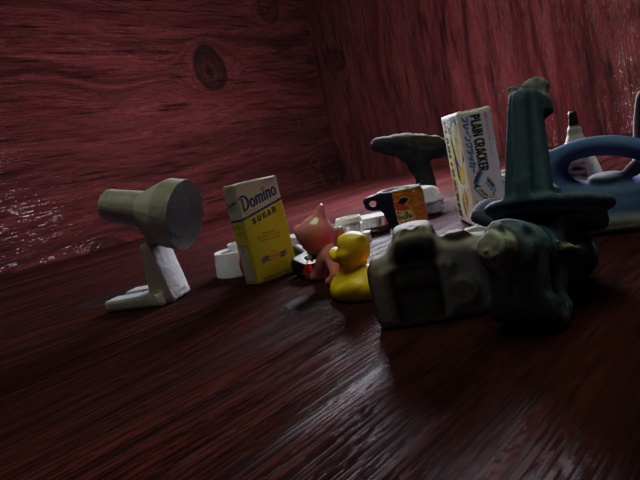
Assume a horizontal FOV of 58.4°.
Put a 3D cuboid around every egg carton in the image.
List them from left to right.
[{"bbox_3d":[0.220,-0.090,1.396,0.150,0.069,0.107,-14,8,-8],"label":"egg carton"}]

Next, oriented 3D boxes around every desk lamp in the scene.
[{"bbox_3d":[-0.297,0.005,1.005,0.202,0.213,0.118,-9,9,20],"label":"desk lamp"}]

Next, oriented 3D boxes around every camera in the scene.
[{"bbox_3d":[0.127,0.023,0.632,0.143,0.101,0.137,-11,8,10],"label":"camera"}]

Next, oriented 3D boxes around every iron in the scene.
[{"bbox_3d":[0.419,-0.089,0.819,0.257,0.141,0.119,-6,10,38],"label":"iron"}]

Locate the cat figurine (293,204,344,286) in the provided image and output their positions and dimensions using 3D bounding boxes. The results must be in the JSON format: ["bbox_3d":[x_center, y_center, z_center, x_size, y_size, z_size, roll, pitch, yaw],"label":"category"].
[{"bbox_3d":[0.008,0.003,0.895,0.067,0.118,0.127,-16,9,-25],"label":"cat figurine"}]

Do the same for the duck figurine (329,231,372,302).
[{"bbox_3d":[0.051,0.031,0.749,0.078,0.086,0.104,-20,11,-41],"label":"duck figurine"}]

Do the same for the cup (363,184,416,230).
[{"bbox_3d":[0.153,-0.057,1.181,0.117,0.095,0.091,-13,8,-1],"label":"cup"}]

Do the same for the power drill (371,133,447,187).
[{"bbox_3d":[0.254,-0.189,1.536,0.230,0.208,0.075,-16,9,-22],"label":"power drill"}]

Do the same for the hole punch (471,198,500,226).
[{"bbox_3d":[0.252,-0.011,0.718,0.100,0.091,0.109,-7,10,35],"label":"hole punch"}]

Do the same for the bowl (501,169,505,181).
[{"bbox_3d":[0.466,-0.125,1.244,0.167,0.075,0.167,-12,8,2],"label":"bowl"}]

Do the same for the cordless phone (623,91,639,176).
[{"bbox_3d":[0.569,-0.173,1.023,0.093,0.185,0.148,-5,11,43],"label":"cordless phone"}]

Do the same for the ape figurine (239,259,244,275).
[{"bbox_3d":[-0.118,0.020,1.065,0.076,0.092,0.078,-7,10,35],"label":"ape figurine"}]

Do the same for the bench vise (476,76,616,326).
[{"bbox_3d":[0.208,-0.042,0.532,0.121,0.220,0.208,-9,9,23],"label":"bench vise"}]

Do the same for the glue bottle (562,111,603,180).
[{"bbox_3d":[0.483,-0.155,1.073,0.077,0.173,0.037,-6,10,39],"label":"glue bottle"}]
